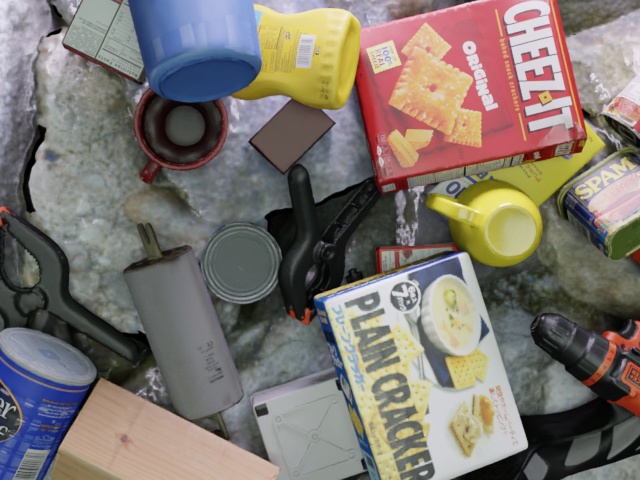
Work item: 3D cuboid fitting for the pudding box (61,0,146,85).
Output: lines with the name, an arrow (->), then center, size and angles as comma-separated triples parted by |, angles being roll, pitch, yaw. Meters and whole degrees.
pudding box -> -0.200, -0.229, 1.096 | 0.090, 0.039, 0.113 | 27, 94, -6

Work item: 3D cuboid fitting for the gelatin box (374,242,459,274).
gelatin box -> 0.105, 0.041, 1.142 | 0.089, 0.030, 0.073 | -4, 96, -3

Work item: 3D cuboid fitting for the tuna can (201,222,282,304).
tuna can -> -0.083, 0.023, 1.126 | 0.086, 0.034, 0.086 | 0, 95, -4

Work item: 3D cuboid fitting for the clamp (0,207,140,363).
clamp -> -0.287, 0.064, 1.113 | 0.164, 0.036, 0.210 | -13, 99, -4

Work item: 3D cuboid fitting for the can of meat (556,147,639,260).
can of meat -> 0.314, -0.036, 1.113 | 0.102, 0.084, 0.057 | -32, 138, -5

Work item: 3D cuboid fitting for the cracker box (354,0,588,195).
cracker box -> 0.146, -0.150, 1.080 | 0.214, 0.072, 0.164 | -12, 82, 6

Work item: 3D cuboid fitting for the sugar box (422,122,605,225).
sugar box -> 0.204, -0.074, 1.132 | 0.176, 0.048, 0.093 | -43, 97, -1

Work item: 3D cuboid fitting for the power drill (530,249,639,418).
power drill -> 0.328, 0.080, 1.117 | 0.184, 0.057, 0.187 | 35, 70, -5

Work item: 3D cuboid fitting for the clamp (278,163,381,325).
clamp -> -0.007, 0.001, 1.107 | 0.120, 0.039, 0.171 | 19, 93, -35

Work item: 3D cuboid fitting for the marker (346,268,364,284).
marker -> 0.054, 0.088, 1.146 | 0.020, 0.020, 0.121 | -20, 96, -2

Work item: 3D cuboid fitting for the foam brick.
foam brick -> -0.030, -0.111, 1.109 | 0.078, 0.053, 0.051 | -45, 97, 1

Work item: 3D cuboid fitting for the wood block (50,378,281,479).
wood block -> -0.157, 0.237, 1.087 | 0.206, 0.090, 0.090 | 28, 54, -2

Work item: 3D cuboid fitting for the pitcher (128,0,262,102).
pitcher -> -0.135, -0.261, 1.006 | 0.149, 0.145, 0.243 | -8, 74, -15

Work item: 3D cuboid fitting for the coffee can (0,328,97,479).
coffee can -> -0.298, 0.172, 1.062 | 0.102, 0.103, 0.140 | 27, 98, -6

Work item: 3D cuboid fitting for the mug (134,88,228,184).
mug -> -0.146, -0.107, 1.087 | 0.093, 0.081, 0.117 | 31, 92, -6

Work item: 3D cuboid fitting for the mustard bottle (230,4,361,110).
mustard bottle -> -0.058, -0.187, 1.074 | 0.192, 0.058, 0.096 | 9, 88, 24

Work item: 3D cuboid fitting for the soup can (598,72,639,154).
soup can -> 0.353, -0.149, 1.125 | 0.068, 0.068, 0.102 | 41, 91, -6
